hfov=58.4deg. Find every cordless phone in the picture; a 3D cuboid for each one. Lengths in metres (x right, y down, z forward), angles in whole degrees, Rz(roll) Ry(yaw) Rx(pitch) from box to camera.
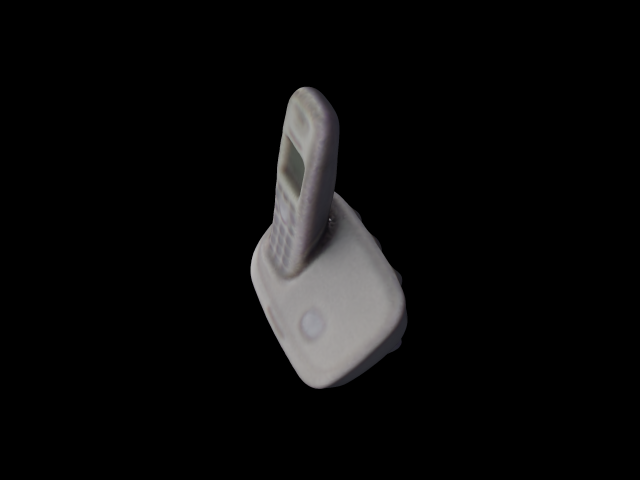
[{"bbox_3d":[0.004,0.001,0.400,0.094,0.185,0.147,-22,52,-18],"label":"cordless phone"}]
